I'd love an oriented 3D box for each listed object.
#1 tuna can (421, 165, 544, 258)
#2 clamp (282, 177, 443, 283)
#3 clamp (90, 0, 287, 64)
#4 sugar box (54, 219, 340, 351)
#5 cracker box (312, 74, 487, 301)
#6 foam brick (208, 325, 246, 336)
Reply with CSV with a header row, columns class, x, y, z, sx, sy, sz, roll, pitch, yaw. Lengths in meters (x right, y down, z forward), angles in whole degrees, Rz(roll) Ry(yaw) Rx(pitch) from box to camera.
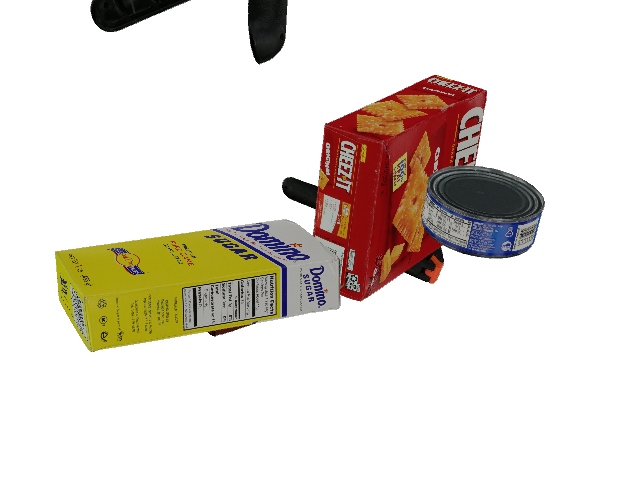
class,x,y,z,sx,sy,sz,roll,pitch,yaw
tuna can,0.118,-0.021,0.778,0.086,0.034,0.086,6,29,-4
clamp,0.063,-0.027,1.258,0.164,0.036,0.210,-15,51,-28
clamp,-0.033,-0.156,0.601,0.120,0.171,0.039,28,-31,27
sugar box,-0.084,0.026,0.731,0.176,0.048,0.093,-11,23,-22
cracker box,0.079,-0.056,1.040,0.072,0.164,0.213,22,30,28
foam brick,-0.101,0.044,0.991,0.052,0.051,0.078,-15,34,-40
